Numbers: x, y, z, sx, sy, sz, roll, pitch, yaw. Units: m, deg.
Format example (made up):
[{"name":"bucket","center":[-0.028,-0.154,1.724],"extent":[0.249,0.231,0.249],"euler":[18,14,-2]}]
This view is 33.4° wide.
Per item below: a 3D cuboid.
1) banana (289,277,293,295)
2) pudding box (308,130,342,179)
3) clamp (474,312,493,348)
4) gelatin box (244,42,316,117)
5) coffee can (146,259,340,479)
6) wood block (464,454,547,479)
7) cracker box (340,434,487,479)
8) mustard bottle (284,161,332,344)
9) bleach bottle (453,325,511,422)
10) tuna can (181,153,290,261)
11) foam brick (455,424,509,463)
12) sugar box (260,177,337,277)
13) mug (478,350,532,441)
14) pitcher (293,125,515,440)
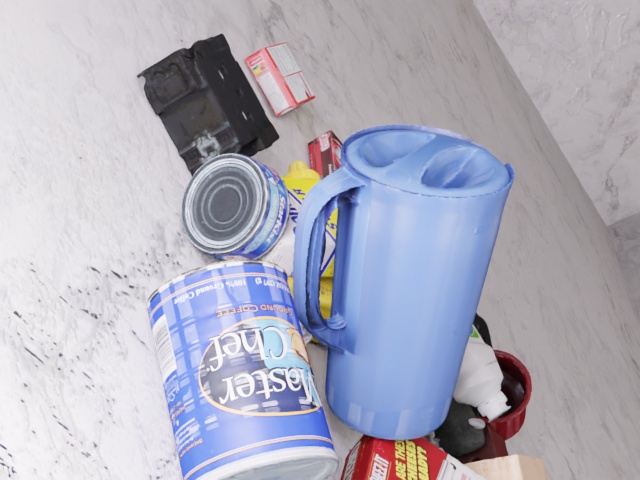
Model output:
[{"name":"banana","center":[-0.044,0.106,0.811],"extent":[0.069,0.037,0.198],"euler":[31,44,-39]},{"name":"pudding box","center":[0.032,-0.058,1.220],"extent":[0.113,0.039,0.090],"euler":[49,24,-37]},{"name":"clamp","center":[0.186,0.112,1.359],"extent":[0.209,0.036,0.164],"euler":[53,42,-47]},{"name":"gelatin box","center":[-0.044,-0.180,1.195],"extent":[0.073,0.030,0.089],"euler":[61,19,-5]},{"name":"coffee can","center":[-0.054,0.098,0.719],"extent":[0.102,0.103,0.140],"euler":[30,38,-57]},{"name":"wood block","center":[0.181,0.317,1.021],"extent":[0.090,0.090,0.206],"euler":[25,52,-60]},{"name":"cracker box","center":[0.112,0.260,0.872],"extent":[0.213,0.072,0.164],"euler":[33,24,-4]},{"name":"mustard bottle","center":[-0.007,0.001,1.022],"extent":[0.096,0.058,0.191],"euler":[41,31,-48]},{"name":"bleach bottle","center":[0.109,0.079,1.108],"extent":[0.102,0.068,0.251],"euler":[-10,61,-56]},{"name":"tuna can","center":[-0.069,-0.026,0.858],"extent":[0.033,0.086,0.086],"euler":[24,44,-58]},{"name":"foam brick","center":[0.185,0.259,1.204],"extent":[0.051,0.053,0.078],"euler":[41,29,-48]},{"name":"sugar box","center":[0.006,-0.012,0.939],"extent":[0.175,0.048,0.093],"euler":[4,39,-41]},{"name":"mug","center":[0.192,0.184,1.264],"extent":[0.093,0.117,0.081],"euler":[-54,154,-23]},{"name":"pitcher","center":[0.060,0.039,0.859],"extent":[0.145,0.149,0.243],"euler":[-61,161,-61]}]
